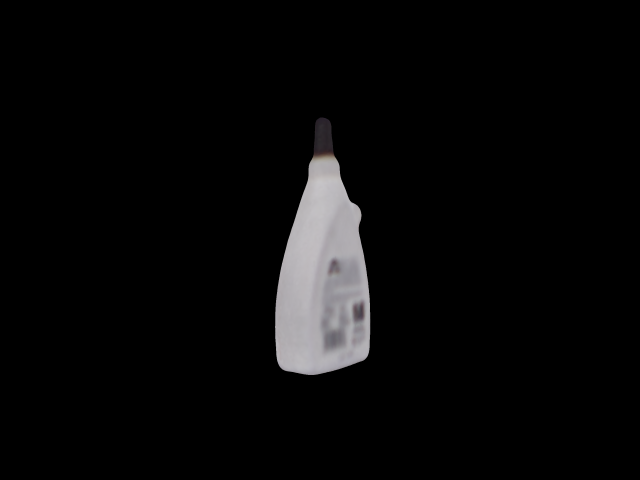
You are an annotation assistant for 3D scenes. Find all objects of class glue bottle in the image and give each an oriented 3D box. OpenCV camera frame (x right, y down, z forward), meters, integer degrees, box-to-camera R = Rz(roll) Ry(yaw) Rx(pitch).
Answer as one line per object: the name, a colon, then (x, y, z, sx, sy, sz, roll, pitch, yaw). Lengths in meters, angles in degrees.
glue bottle: (0.004, 0.001, 0.400, 0.037, 0.173, 0.078, 0, 0, 38)
